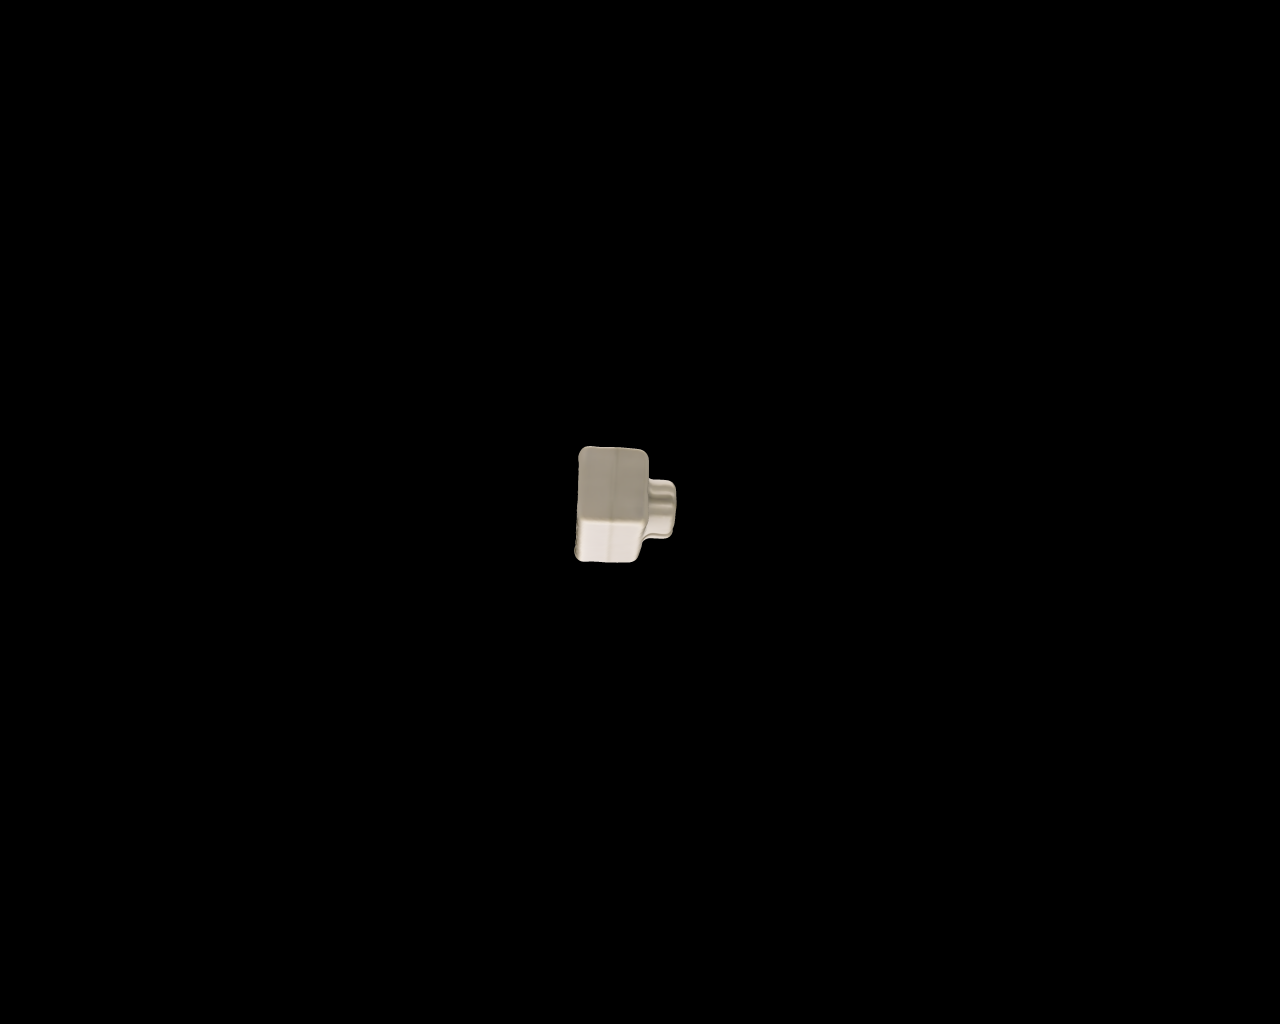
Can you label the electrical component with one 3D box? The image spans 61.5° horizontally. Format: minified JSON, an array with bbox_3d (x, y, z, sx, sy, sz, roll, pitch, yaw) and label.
[{"bbox_3d":[0.001,-0.003,0.650,0.076,0.047,0.083,1,-19,-3],"label":"electrical component"}]
